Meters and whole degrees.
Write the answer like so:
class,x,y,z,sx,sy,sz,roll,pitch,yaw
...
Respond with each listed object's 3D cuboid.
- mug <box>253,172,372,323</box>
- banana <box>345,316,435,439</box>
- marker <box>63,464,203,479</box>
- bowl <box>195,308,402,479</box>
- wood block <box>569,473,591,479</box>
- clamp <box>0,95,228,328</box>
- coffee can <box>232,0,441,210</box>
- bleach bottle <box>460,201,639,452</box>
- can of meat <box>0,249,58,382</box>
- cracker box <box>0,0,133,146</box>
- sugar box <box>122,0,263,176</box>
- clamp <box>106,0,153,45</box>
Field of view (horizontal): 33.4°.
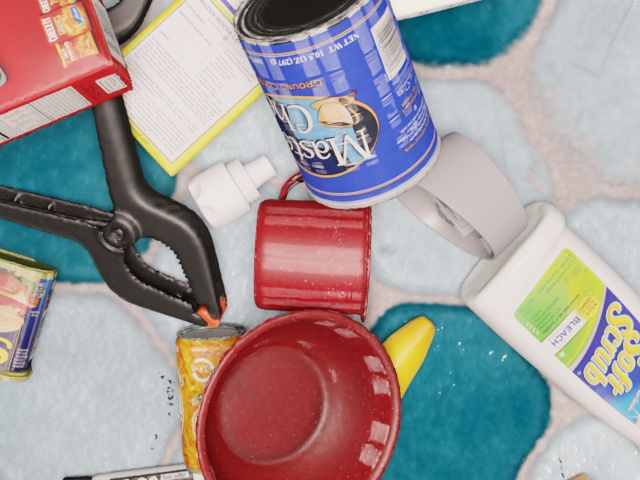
class,x,y,z,sx,sy,sz,roll,pitch,yaw
mug,-0.005,0.001,0.783,0.081,0.093,0.117,3,70,0
banana,0.045,0.155,0.829,0.069,0.037,0.198,2,99,-22
marker,-0.143,0.186,0.825,0.121,0.020,0.020,-6,98,-3
bowl,-0.023,0.125,0.768,0.161,0.055,0.162,-3,97,-27
wood block,0.142,0.276,0.822,0.206,0.091,0.090,-25,99,-1
clamp,-0.139,-0.020,0.770,0.210,0.036,0.165,40,120,-11
coffee can,0.014,-0.106,0.726,0.103,0.103,0.140,-26,126,-1
bleach bottle,0.231,0.086,0.820,0.250,0.068,0.102,39,93,-10
can of meat,-0.251,0.048,0.781,0.102,0.057,0.084,17,93,-7
cracker box,-0.247,-0.135,0.683,0.213,0.072,0.164,-22,81,2
sugar box,-0.074,-0.139,0.776,0.176,0.048,0.093,-42,101,-2
clamp,-0.193,-0.172,0.767,0.171,0.039,0.120,-37,103,-5
